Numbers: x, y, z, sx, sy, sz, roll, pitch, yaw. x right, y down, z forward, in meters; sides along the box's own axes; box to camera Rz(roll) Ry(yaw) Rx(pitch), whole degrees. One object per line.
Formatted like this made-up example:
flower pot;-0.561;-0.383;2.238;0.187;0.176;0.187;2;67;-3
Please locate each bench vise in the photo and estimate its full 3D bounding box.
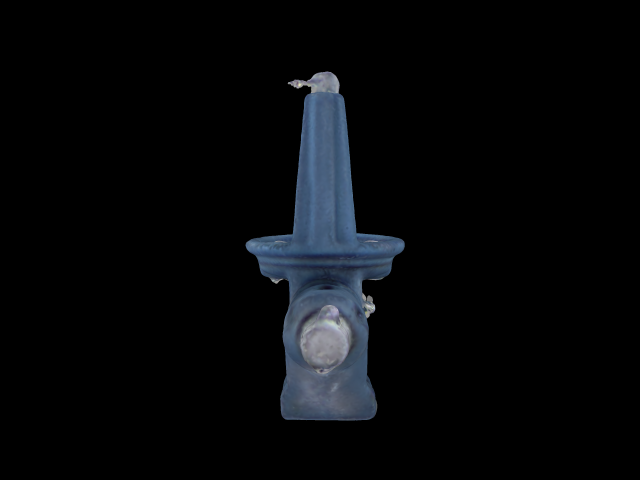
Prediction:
bench vise;0.015;0.000;0.403;0.122;0.220;0.207;-7;22;-16
